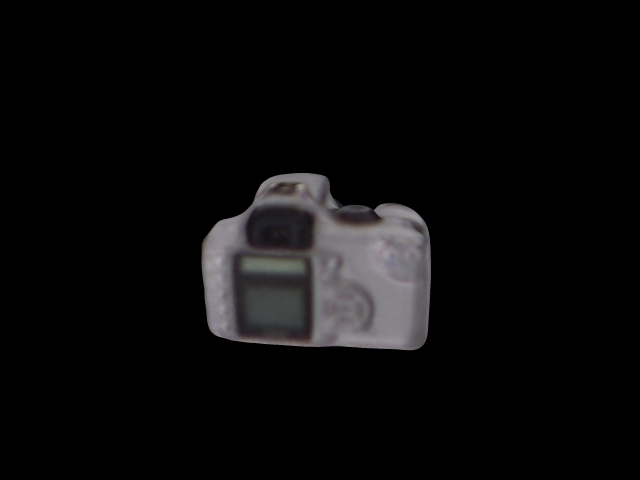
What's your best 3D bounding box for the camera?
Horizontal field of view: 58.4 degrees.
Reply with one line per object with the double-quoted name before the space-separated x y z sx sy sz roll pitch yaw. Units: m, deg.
"camera" 0.004 0.001 0.400 0.143 0.101 0.137 2 18 7
